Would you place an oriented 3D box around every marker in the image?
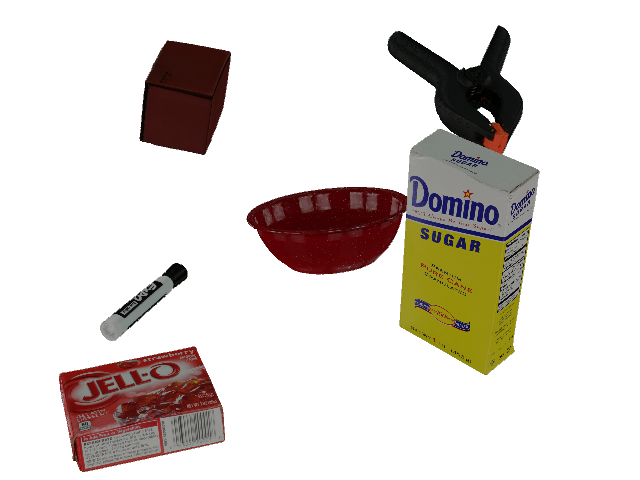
[{"bbox_3d":[-0.156,0.053,0.960,0.020,0.020,0.121,0,25,28],"label":"marker"}]

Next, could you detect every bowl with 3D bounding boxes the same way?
[{"bbox_3d":[0.010,-0.007,1.052,0.162,0.055,0.162,-6,16,2],"label":"bowl"}]

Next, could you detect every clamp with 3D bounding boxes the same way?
[{"bbox_3d":[0.127,-0.143,0.977,0.120,0.039,0.171,-3,44,-1],"label":"clamp"}]

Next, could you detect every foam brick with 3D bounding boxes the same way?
[{"bbox_3d":[-0.103,-0.111,0.816,0.053,0.051,0.078,12,35,0],"label":"foam brick"}]

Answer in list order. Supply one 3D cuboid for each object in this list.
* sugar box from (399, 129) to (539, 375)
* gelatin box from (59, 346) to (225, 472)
[{"bbox_3d":[0.111,0.011,0.826,0.093,0.176,0.048,27,46,33],"label":"sugar box"},{"bbox_3d":[-0.109,0.100,0.646,0.089,0.030,0.073,-9,25,-16],"label":"gelatin box"}]
